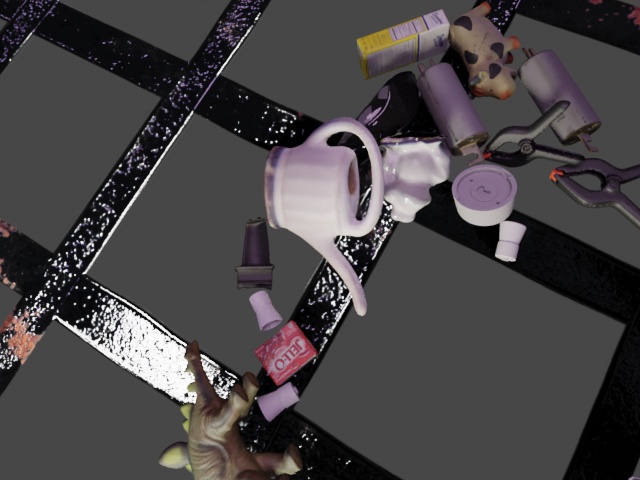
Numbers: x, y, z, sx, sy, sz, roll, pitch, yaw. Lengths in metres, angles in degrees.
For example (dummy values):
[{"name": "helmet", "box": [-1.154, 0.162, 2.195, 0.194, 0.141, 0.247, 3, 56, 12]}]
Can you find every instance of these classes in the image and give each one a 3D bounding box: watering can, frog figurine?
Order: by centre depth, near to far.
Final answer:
[{"name": "watering can", "box": [0.003, -0.047, 0.928, 0.224, 0.347, 0.104, 5, 3, 23]}, {"name": "frog figurine", "box": [0.172, -0.117, 0.949, 0.137, 0.157, 0.124, -6, 19, -5]}]
